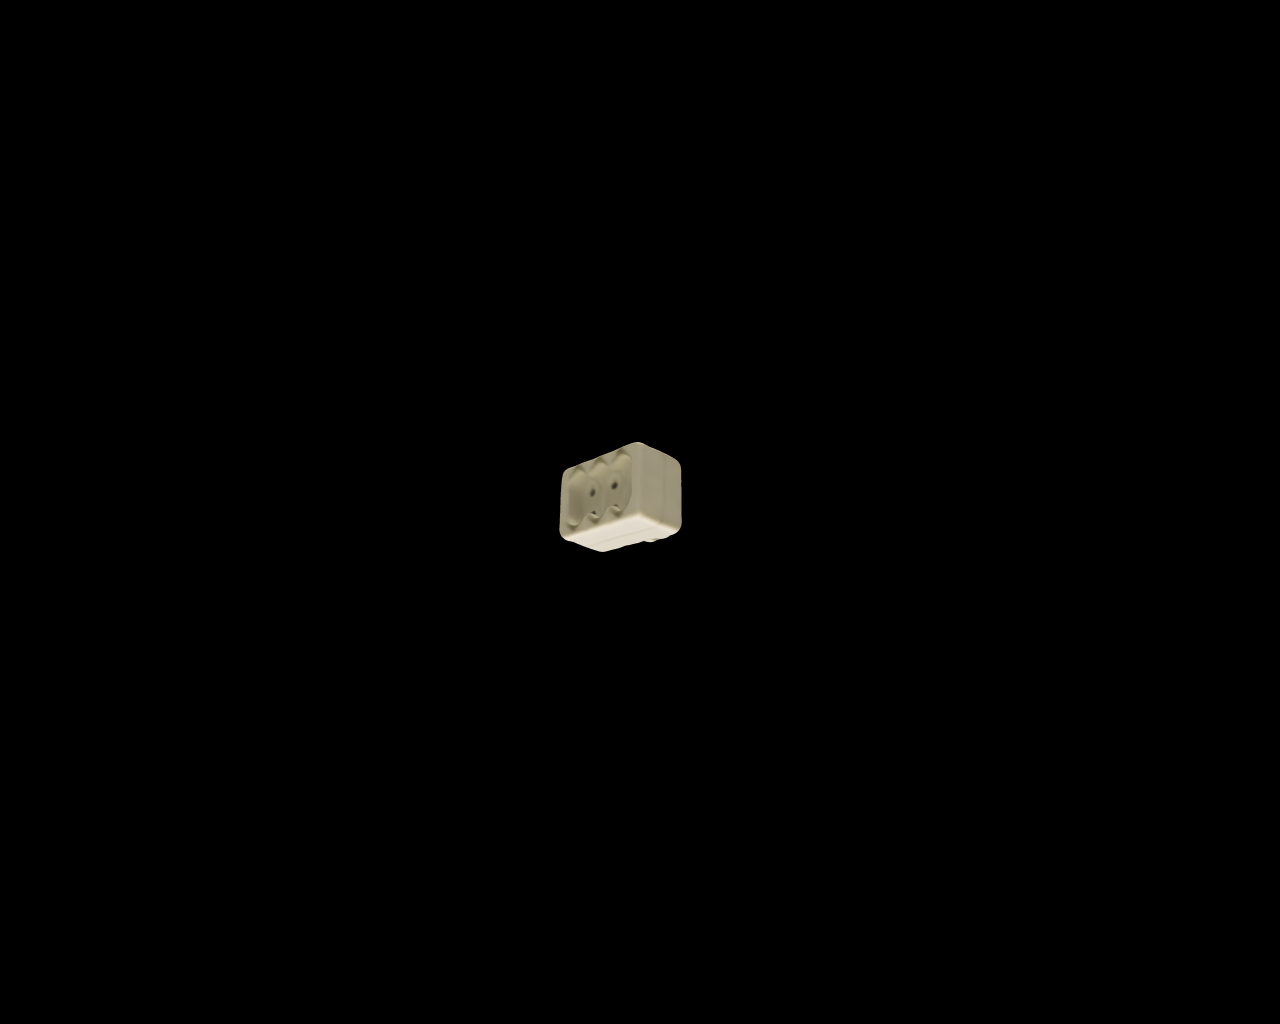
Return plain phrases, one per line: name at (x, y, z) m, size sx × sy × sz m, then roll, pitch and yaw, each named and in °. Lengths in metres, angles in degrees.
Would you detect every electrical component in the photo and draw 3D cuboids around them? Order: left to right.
electrical component at (0.001, -0.003, 0.650) m, size 0.065 × 0.047 × 0.077 m, roll -17°, pitch -27°, yaw 38°
